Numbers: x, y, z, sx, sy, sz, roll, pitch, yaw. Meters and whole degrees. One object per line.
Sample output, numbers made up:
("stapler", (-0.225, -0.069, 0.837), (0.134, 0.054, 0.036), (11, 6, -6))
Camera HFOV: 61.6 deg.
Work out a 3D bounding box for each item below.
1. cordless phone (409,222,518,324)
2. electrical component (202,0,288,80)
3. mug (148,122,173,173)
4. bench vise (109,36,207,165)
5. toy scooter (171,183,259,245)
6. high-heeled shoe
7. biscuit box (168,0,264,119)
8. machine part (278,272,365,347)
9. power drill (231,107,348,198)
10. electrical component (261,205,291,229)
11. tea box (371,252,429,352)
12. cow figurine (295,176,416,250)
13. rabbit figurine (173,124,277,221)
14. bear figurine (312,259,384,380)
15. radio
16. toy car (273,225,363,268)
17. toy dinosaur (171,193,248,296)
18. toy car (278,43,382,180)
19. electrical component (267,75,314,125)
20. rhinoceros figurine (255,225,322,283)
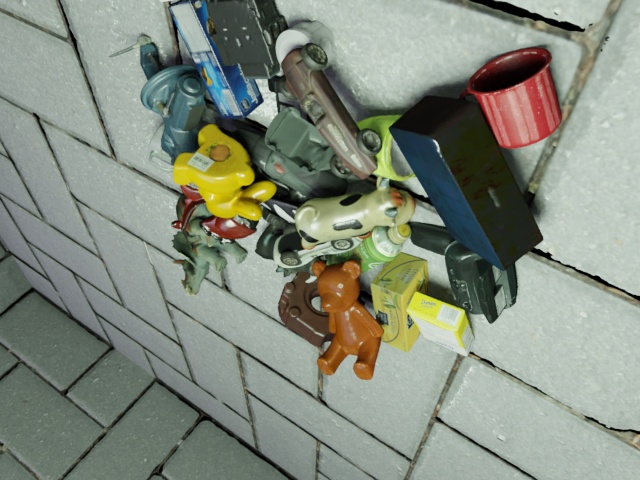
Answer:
("cordless phone", (0.224, 0.044, 0.886), (0.184, 0.089, 0.146), (23, 146, 46))
("electrical component", (-0.106, -0.313, 0.817), (0.115, 0.058, 0.134), (14, 137, 39))
("mug", (-0.298, -0.183, 1.124), (0.107, 0.109, 0.080), (29, 142, -4))
("bench vise", (-0.282, -0.266, 1.006), (0.240, 0.129, 0.223), (59, 158, 10))
("toy scooter", (-0.222, -0.048, 1.086), (0.183, 0.075, 0.135), (38, 109, -21))
("high-heeled shoe", (-0.099, -0.118, 1.000), (0.248, 0.086, 0.145), (47, 157, -29))
("biscuit box", (-0.167, -0.301, 0.888), (0.059, 0.063, 0.202), (9, 135, 39))
("machine part", (0.005, 0.130, 1.109), (0.179, 0.179, 0.056), (35, 143, 11))
("power drill", (-0.054, -0.141, 0.889), (0.232, 0.086, 0.207), (33, 165, -2))
("electrical component", (-0.097, -0.048, 1.085), (0.094, 0.021, 0.063), (27, -168, -31))
("tea box", (0.154, 0.117, 1.005), (0.068, 0.098, 0.169), (20, 143, 30))
("cow figurine", (0.056, -0.044, 0.860), (0.127, 0.195, 0.085), (77, -176, -78))
("rabbit figurine", (-0.162, -0.099, 0.958), (0.162, 0.122, 0.173), (20, 147, 4))
("bear figurine", (0.041, 0.137, 0.968), (0.120, 0.132, 0.195), (0, 127, 33))
("radio", (0.189, -0.076, 0.708), (0.229, 0.073, 0.131), (54, 177, -28))
("toy car", (-0.002, -0.003, 0.984), (0.202, 0.073, 0.056), (-19, 143, 31))
("toy dinosaur", (-0.282, -0.039, 1.265), (0.192, 0.131, 0.404), (26, 137, 22))
("toy car", (0.010, -0.172, 0.742), (0.202, 0.053, 0.089), (59, 143, 0))
("electrical component", (-0.045, -0.230, 0.859), (0.119, 0.048, 0.074), (26, 143, 20))
("rhinoceros figurine", (-0.060, 0.023, 1.104), (0.191, 0.112, 0.073), (20, 139, 42))
